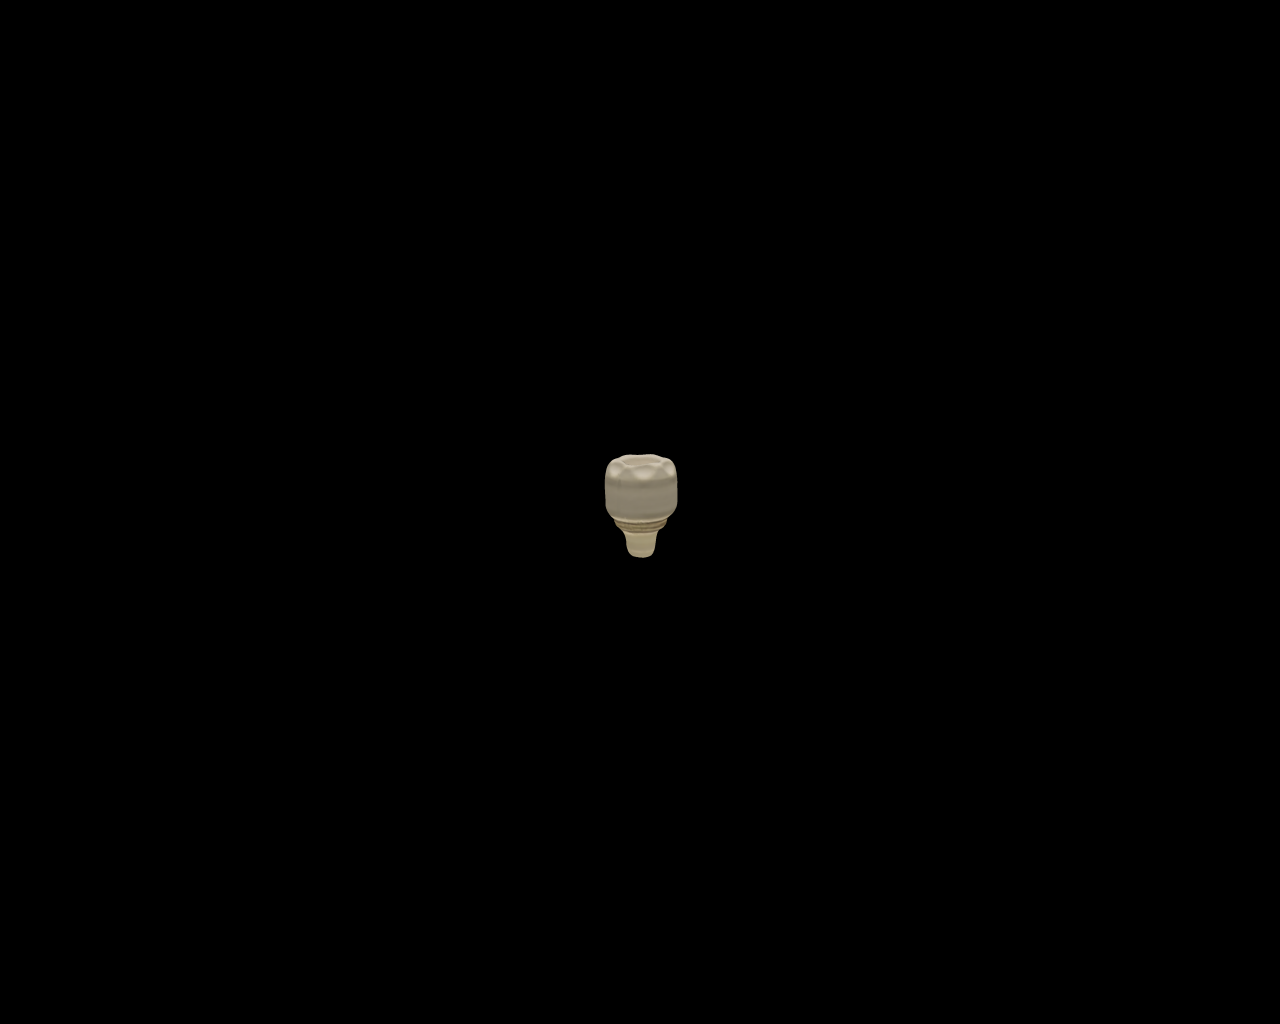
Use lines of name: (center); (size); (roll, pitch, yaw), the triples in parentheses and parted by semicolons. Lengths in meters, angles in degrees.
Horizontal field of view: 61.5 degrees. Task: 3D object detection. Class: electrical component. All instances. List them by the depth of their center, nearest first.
electrical component: (0.001, -0.003, 0.650); (0.043, 0.062, 0.043); (0, 15, 0)
